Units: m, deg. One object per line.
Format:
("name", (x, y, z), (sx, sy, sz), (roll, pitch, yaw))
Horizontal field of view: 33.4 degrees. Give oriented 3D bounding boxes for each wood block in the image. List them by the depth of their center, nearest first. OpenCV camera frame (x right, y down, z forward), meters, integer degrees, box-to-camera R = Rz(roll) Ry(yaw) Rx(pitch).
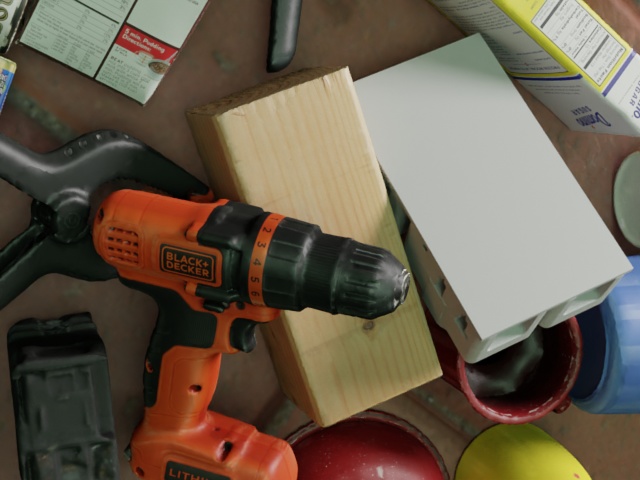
("wood block", (-0.005, 0.001, 0.686), (0.090, 0.090, 0.206), (-22, 104, -14))

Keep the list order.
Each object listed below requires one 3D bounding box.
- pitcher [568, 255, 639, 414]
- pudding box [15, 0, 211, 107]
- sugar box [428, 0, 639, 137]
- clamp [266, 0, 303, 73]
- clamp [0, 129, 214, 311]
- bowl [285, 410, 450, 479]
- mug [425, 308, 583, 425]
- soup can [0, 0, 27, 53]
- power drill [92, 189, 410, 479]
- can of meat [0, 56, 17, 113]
("pitcher", (0.293, 0.073, 0.781), (0.242, 0.145, 0.149), (-2, 87, -14))
("pudding box", (-0.116, -0.146, 0.629), (0.090, 0.039, 0.114), (26, 118, -19))
("sugar box", (0.143, -0.139, 0.708), (0.176, 0.093, 0.048), (35, 87, -20))
("clamp", (-0.036, -0.205, 0.670), (0.120, 0.039, 0.171), (29, 85, -16))
("clamp", (-0.160, -0.006, 0.630), (0.209, 0.036, 0.165), (-2, 109, -40))
("bowl", (0.030, 0.204, 0.748), (0.162, 0.055, 0.162), (-3, 99, -18))
("mug", (0.129, 0.079, 0.745), (0.117, 0.082, 0.093), (40, 85, -19))
("soup can", (-0.217, -0.155, 0.605), (0.102, 0.069, 0.068), (20, 92, -20))
("power drill", (-0.045, 0.068, 0.628), (0.184, 0.057, 0.188), (13, 117, 16))
("can of meat", (-0.236, -0.080, 0.617), (0.102, 0.057, 0.084), (20, 90, -19))
